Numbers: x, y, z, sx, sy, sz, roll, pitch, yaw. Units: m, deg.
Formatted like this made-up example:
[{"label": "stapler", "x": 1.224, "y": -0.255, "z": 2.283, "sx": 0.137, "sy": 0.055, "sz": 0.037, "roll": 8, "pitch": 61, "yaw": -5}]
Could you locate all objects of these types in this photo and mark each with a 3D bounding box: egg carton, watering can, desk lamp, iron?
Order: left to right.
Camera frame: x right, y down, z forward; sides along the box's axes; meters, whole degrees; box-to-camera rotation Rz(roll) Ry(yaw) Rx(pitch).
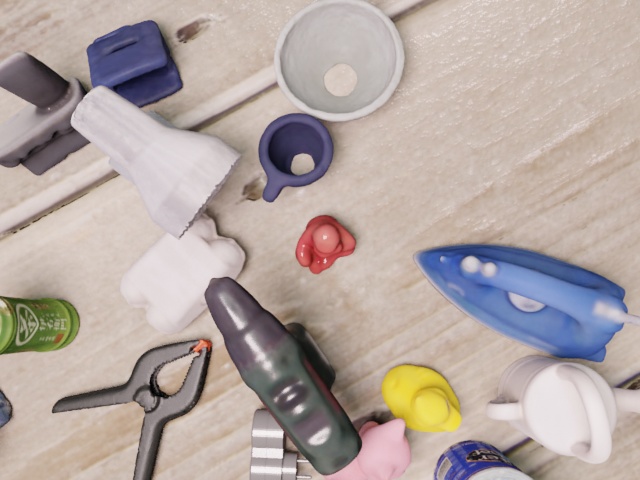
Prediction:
[{"label": "desk lamp", "x": -0.186, "y": -0.091, "z": 0.675, "sx": 0.203, "sy": 0.213, "sz": 0.118, "roll": 35, "pitch": 85, "yaw": 6}, {"label": "egg carton", "x": -0.174, "y": 0.042, "z": 0.730, "sx": 0.107, "sy": 0.069, "sz": 0.150, "roll": 43, "pitch": 86, "yaw": 7}, {"label": "iron", "x": 0.239, "y": 0.058, "z": 0.676, "sx": 0.258, "sy": 0.141, "sz": 0.119, "roll": 20, "pitch": 83, "yaw": 5}, {"label": "watering can", "x": 0.278, "y": 0.181, "z": 0.632, "sx": 0.173, "sy": 0.194, "sz": 0.101, "roll": -27, "pitch": 82, "yaw": -1}]

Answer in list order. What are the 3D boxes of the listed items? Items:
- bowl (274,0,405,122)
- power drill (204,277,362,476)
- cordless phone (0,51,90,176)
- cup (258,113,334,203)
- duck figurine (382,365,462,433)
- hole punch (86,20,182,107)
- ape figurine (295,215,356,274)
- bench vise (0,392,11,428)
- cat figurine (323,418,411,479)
[{"label": "bowl", "x": 0.025, "y": -0.226, "z": 0.756, "sx": 0.167, "sy": 0.075, "sz": 0.167, "roll": 0, "pitch": 82, "yaw": 2}, {"label": "power drill", "x": -0.039, "y": 0.144, "z": 0.641, "sx": 0.075, "sy": 0.208, "sz": 0.229, "roll": -36, "pitch": 82, "yaw": -3}, {"label": "cordless phone", "x": -0.371, "y": -0.163, "z": 0.706, "sx": 0.147, "sy": 0.185, "sz": 0.094, "roll": -39, "pitch": 82, "yaw": -3}, {"label": "cup", "x": -0.034, "y": -0.092, "z": 0.730, "sx": 0.091, "sy": 0.095, "sz": 0.118, "roll": 28, "pitch": 84, "yaw": 6}, {"label": "duck figurine", "x": 0.125, "y": 0.195, "z": 0.690, "sx": 0.104, "sy": 0.086, "sz": 0.077, "roll": 32, "pitch": 85, "yaw": 6}, {"label": "hole punch", "x": -0.254, "y": -0.239, "z": 0.760, "sx": 0.108, "sy": 0.091, "sz": 0.101, "roll": -24, "pitch": 82, "yaw": -1}, {"label": "ape figurine", "x": 0.007, "y": 0.003, "z": 0.717, "sx": 0.077, "sy": 0.092, "sz": 0.076, "roll": 2, "pitch": 82, "yaw": 3}, {"label": "bench vise", "x": -0.455, "y": 0.166, "z": 0.648, "sx": 0.207, "sy": 0.220, "sz": 0.121, "roll": 40, "pitch": 86, "yaw": 7}, {"label": "cat figurine", "x": 0.055, "y": 0.260, "z": 0.668, "sx": 0.128, "sy": 0.118, "sz": 0.067, "roll": -34, "pitch": 82, "yaw": -2}]
